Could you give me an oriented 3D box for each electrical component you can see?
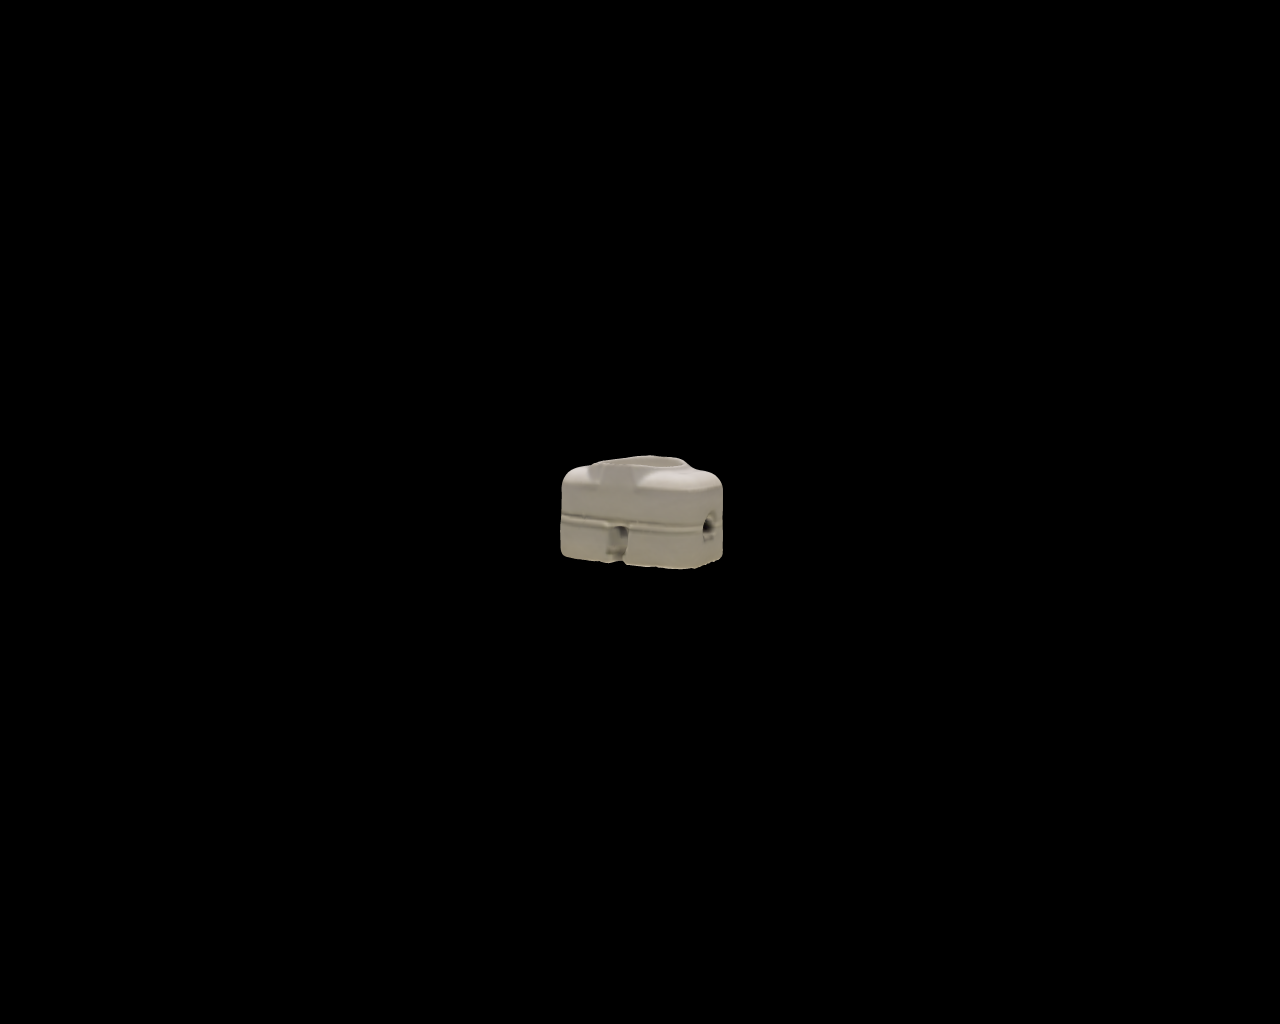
[{"bbox_3d":[0.001,-0.003,0.650,0.095,0.059,0.054,6,11,32],"label":"electrical component"}]
